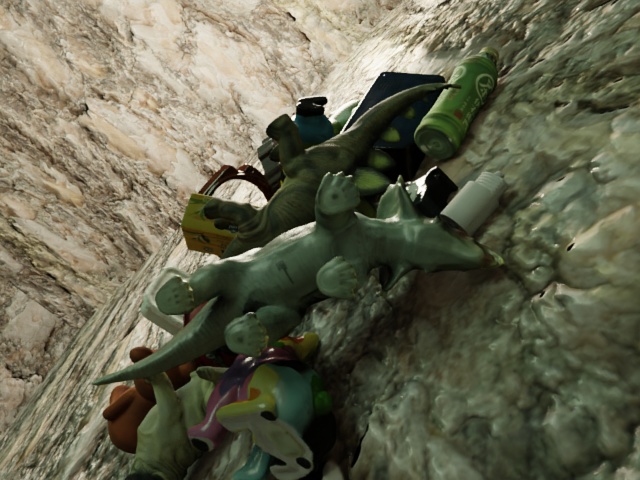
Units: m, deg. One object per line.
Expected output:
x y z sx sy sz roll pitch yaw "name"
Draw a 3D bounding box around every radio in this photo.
0.128 -0.198 0.919 0.131 0.073 0.229 10 51 24 "radio"

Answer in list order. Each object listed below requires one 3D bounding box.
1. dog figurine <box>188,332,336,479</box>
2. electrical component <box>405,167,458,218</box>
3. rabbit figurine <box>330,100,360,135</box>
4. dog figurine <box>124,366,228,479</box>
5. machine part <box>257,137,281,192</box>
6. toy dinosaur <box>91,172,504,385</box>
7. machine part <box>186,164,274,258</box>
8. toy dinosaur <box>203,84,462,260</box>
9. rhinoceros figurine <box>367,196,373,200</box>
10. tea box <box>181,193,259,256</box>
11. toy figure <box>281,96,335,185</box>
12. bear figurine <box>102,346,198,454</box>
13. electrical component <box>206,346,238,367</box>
-0.044 0.150 0.607 0.191 0.108 0.219 -36 18 35 "dog figurine"
0.126 -0.035 0.700 0.075 0.047 0.119 -29 25 46 "electrical component"
0.114 -0.217 1.075 0.159 0.121 0.170 -41 35 -4 "rabbit figurine"
-0.165 0.265 0.699 0.121 0.172 0.190 98 169 -71 "dog figurine"
-0.060 -0.163 1.209 0.056 0.179 0.179 -31 23 32 "machine part"
-0.028 0.042 0.565 0.405 0.131 0.192 -24 -12 12 "toy dinosaur"
-0.181 -0.056 1.211 0.201 0.201 0.087 -51 22 -13 "machine part"
-0.003 -0.079 0.771 0.471 0.199 0.105 -50 -11 3 "toy dinosaur"
0.057 -0.113 1.009 0.112 0.073 0.190 -51 16 24 "rhinoceros figurine"
-0.138 -0.014 0.902 0.098 0.170 0.068 99 -179 -64 "tea box"
-0.021 -0.144 0.885 0.089 0.179 0.082 23 42 28 "toy figure"
-0.264 0.233 0.844 0.132 0.120 0.195 -110 40 -66 "bear figurine"
-0.109 0.150 0.763 0.078 0.102 0.045 99 178 -45 "electrical component"
